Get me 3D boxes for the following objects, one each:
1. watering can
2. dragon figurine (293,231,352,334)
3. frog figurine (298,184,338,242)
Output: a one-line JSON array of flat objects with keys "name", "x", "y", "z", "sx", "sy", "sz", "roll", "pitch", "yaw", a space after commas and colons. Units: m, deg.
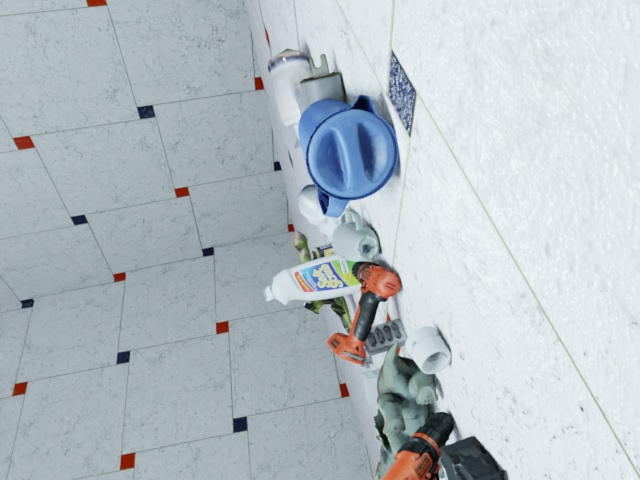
[{"name": "watering can", "x": -0.049, "y": -0.331, "z": 1.187, "sx": 0.349, "sy": 0.104, "sz": 0.223, "roll": -138, "pitch": 34, "yaw": -81}, {"name": "dragon figurine", "x": 0.033, "y": 0.135, "z": 1.676, "sx": 0.405, "sy": 0.121, "sz": 0.248, "roll": 49, "pitch": -146, "yaw": -22}, {"name": "frog figurine", "x": 0.004, "y": -0.069, "z": 1.369, "sx": 0.135, "sy": 0.123, "sz": 0.161, "roll": 145, "pitch": 122, "yaw": -63}]
